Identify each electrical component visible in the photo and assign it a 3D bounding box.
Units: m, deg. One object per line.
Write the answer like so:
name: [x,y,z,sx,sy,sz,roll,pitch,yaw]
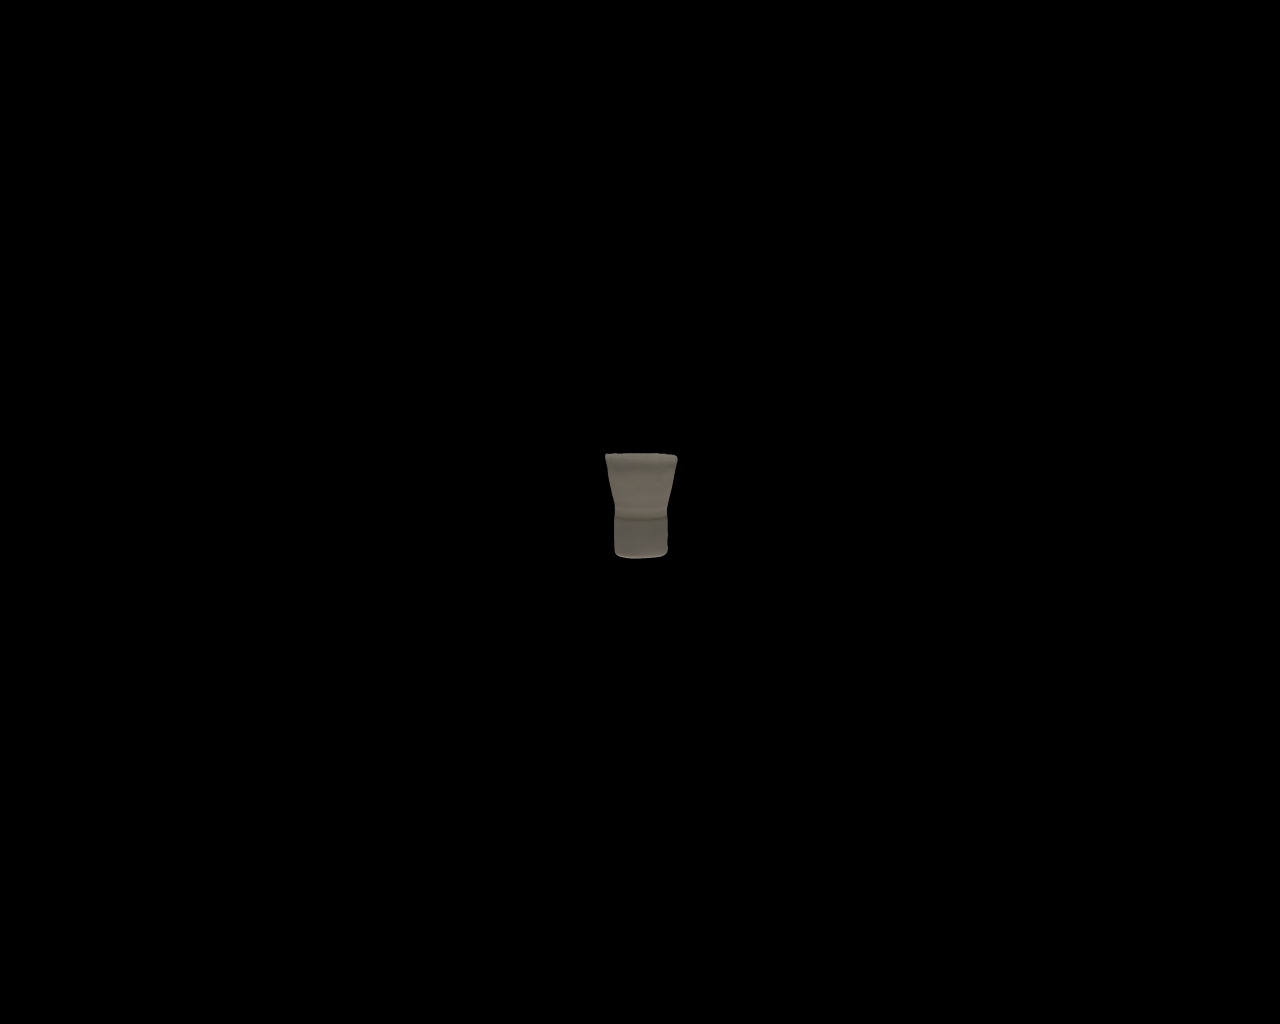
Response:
electrical component: [0.001,-0.003,0.650,0.044,0.065,0.044,0,6,0]
